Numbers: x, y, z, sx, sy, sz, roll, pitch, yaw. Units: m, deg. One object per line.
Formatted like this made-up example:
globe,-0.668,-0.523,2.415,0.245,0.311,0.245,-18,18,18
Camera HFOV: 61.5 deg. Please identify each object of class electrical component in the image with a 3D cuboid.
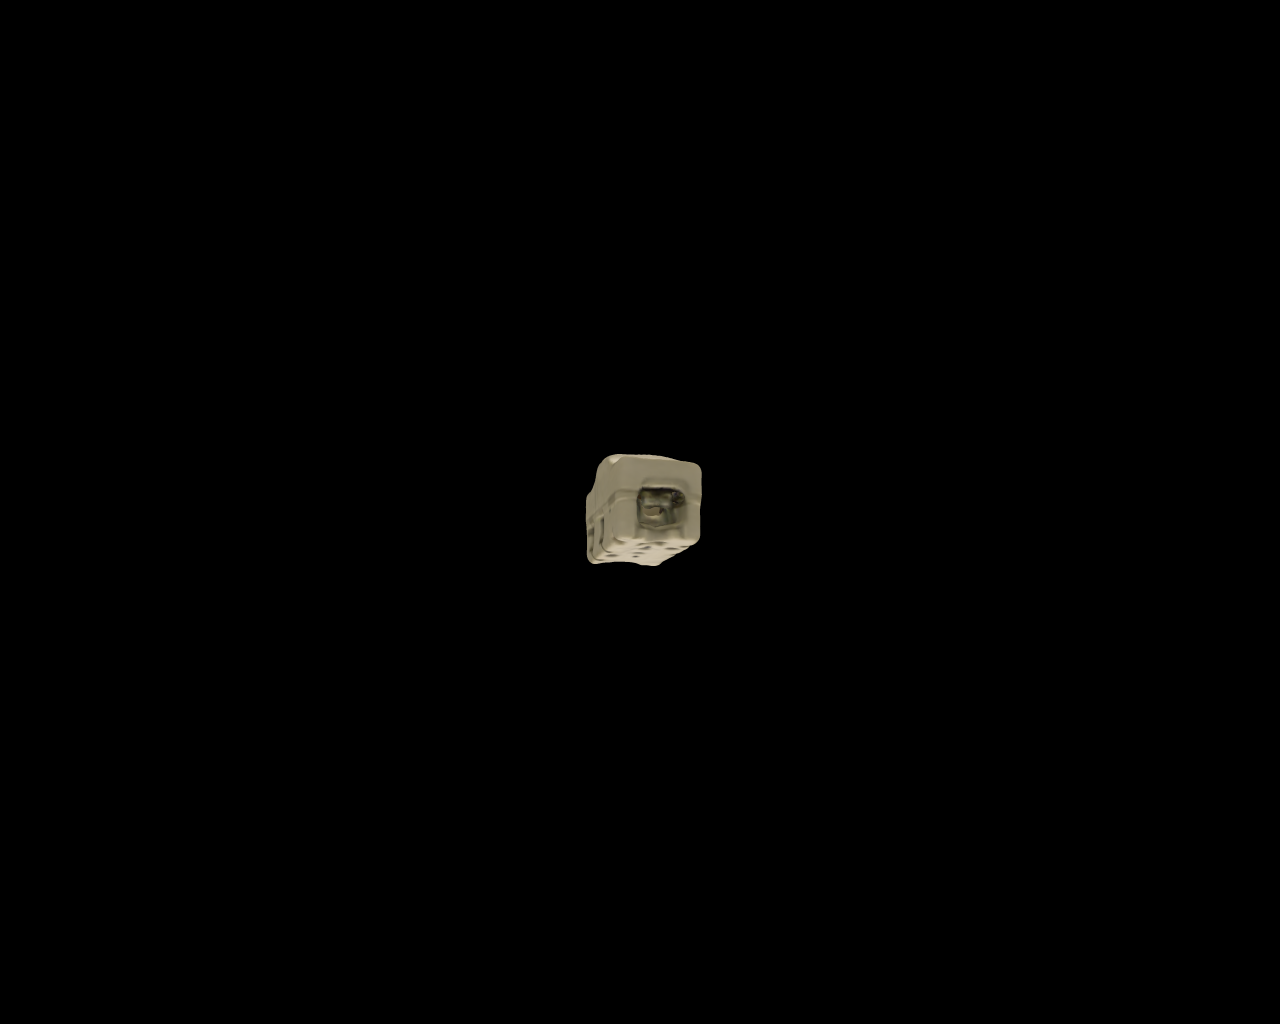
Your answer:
electrical component,0.001,-0.003,0.650,0.050,0.056,0.089,4,-14,-15
